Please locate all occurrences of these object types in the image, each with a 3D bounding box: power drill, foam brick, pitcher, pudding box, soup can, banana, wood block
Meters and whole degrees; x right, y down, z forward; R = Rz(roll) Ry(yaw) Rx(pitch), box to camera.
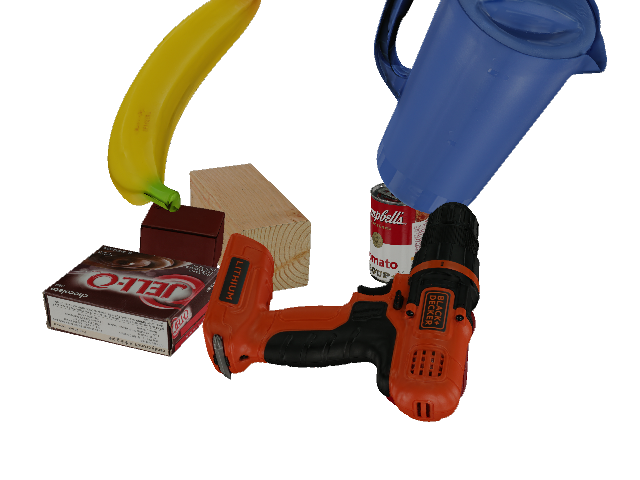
[{"bbox_3d":[0.020,0.039,0.772,0.188,0.184,0.057,3,-43,13],"label":"power drill"},{"bbox_3d":[-0.140,-0.001,1.083,0.078,0.051,0.053,9,30,3],"label":"foam brick"},{"bbox_3d":[0.127,-0.138,0.957,0.144,0.149,0.243,-7,-31,-24],"label":"pitcher"},{"bbox_3d":[-0.147,0.046,0.843,0.114,0.039,0.090,8,26,19],"label":"pudding box"},{"bbox_3d":[0.090,-0.009,1.215,0.068,0.102,0.068,0,24,0],"label":"soup can"},{"bbox_3d":[-0.090,-0.089,0.671,0.070,0.197,0.037,2,-38,17],"label":"banana"},{"bbox_3d":[-0.094,-0.018,1.362,0.090,0.090,0.206,-8,27,-22],"label":"wood block"}]

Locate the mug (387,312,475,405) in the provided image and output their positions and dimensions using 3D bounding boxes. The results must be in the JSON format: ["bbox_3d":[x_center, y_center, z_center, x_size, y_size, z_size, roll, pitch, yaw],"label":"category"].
[{"bbox_3d":[0.096,0.096,0.987,0.093,0.081,0.117,3,38,9],"label":"mug"}]
